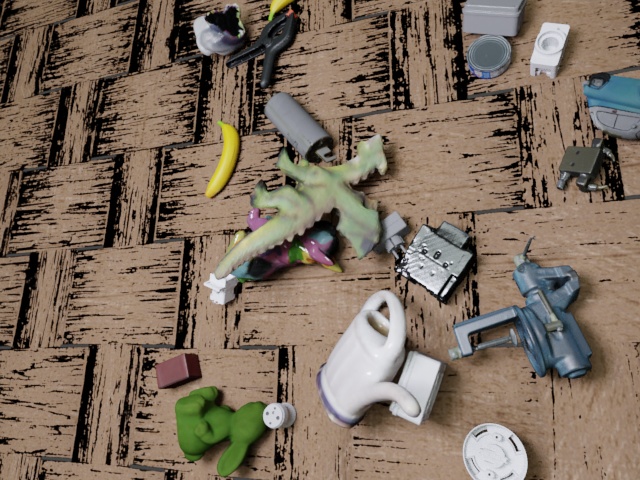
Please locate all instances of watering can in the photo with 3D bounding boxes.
[{"bbox_3d":[0.078,0.221,0.854,0.104,0.221,0.354,27,21,-10],"label":"watering can"}]

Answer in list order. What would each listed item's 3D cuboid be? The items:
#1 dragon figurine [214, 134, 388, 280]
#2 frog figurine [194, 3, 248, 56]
[{"bbox_3d":[0.003,-0.049,0.983,0.244,0.417,0.120,24,-22,13],"label":"dragon figurine"},{"bbox_3d":[-0.265,-0.522,1.316,0.121,0.140,0.158,42,-28,-24],"label":"frog figurine"}]
